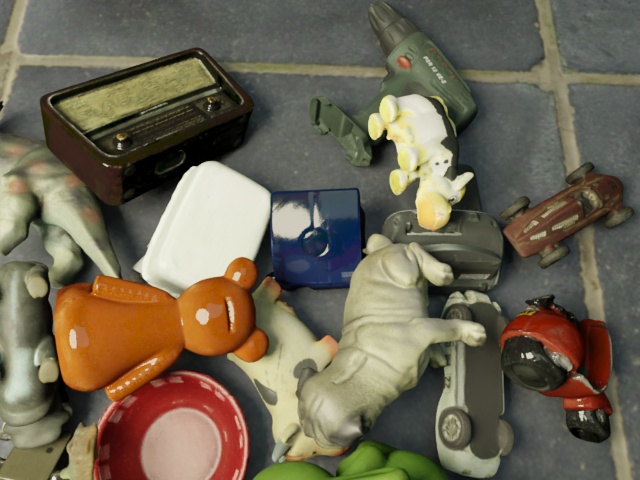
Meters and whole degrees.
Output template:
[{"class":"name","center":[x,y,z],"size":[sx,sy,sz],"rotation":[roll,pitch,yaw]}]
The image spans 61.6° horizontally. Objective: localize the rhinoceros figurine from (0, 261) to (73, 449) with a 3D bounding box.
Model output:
[{"class":"rhinoceros figurine","center":[-0.299,0.116,0.540],"size":[0.073,0.112,0.190],"rotation":[-8,91,-24]}]

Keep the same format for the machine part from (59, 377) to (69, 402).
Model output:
[{"class":"machine part","center":[-0.353,0.151,0.602],"size":[0.139,0.039,0.084],"rotation":[-5,77,-5]}]

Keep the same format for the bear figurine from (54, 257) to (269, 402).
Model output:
[{"class":"bear figurine","center":[-0.160,0.084,0.548],"size":[0.196,0.132,0.120],"rotation":[-12,90,-24]}]

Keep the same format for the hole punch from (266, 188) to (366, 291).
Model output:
[{"class":"hole punch","center":[-0.001,-0.002,0.636],"size":[0.142,0.092,0.116],"rotation":[-2,72,5]}]

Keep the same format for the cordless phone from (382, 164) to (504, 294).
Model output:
[{"class":"cordless phone","center":[0.147,-0.026,0.672],"size":[0.147,0.088,0.184],"rotation":[1,58,-1]}]

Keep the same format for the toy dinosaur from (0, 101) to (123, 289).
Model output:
[{"class":"toy dinosaur","center":[-0.364,-0.068,0.650],"size":[0.405,0.131,0.192],"rotation":[22,70,0]}]

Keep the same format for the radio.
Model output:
[{"class":"radio","center":[-0.202,-0.145,0.662],"size":[0.131,0.073,0.229],"rotation":[45,54,14]}]

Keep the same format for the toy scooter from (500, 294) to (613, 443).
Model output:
[{"class":"toy scooter","center":[0.271,0.121,0.592],"size":[0.183,0.075,0.135],"rotation":[43,57,-22]}]

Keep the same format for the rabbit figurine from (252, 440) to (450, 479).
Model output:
[{"class":"rabbit figurine","center":[0.025,0.236,0.454],"size":[0.170,0.159,0.121],"rotation":[12,73,-18]}]

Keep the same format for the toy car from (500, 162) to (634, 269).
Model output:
[{"class":"toy car","center":[0.308,-0.035,0.662],"size":[0.202,0.053,0.089],"rotation":[-23,74,-28]}]

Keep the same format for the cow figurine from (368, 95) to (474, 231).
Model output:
[{"class":"cow figurine","center":[0.129,-0.093,0.626],"size":[0.098,0.068,0.167],"rotation":[-13,71,-20]}]

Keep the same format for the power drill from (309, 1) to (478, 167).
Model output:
[{"class":"power drill","center":[0.085,-0.208,0.736],"size":[0.207,0.086,0.232],"rotation":[-36,77,-22]}]

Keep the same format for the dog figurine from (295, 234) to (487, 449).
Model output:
[{"class":"dog figurine","center":[0.041,0.090,0.531],"size":[0.190,0.121,0.172],"rotation":[-19,58,-31]}]

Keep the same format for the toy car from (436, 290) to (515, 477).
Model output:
[{"class":"toy car","center":[0.170,0.154,0.598],"size":[0.073,0.056,0.201],"rotation":[16,66,-21]}]

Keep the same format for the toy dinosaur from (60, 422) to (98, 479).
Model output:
[{"class":"toy dinosaur","center":[-0.197,0.402,0.462],"size":[0.199,0.105,0.471],"rotation":[-14,76,11]}]

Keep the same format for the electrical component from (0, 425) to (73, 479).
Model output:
[{"class":"electrical component","center":[-0.302,0.241,0.566],"size":[0.102,0.045,0.078],"rotation":[6,40,-2]}]

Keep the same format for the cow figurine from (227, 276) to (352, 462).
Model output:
[{"class":"cow figurine","center":[-0.035,0.151,0.584],"size":[0.127,0.085,0.195],"rotation":[-41,72,-14]}]
